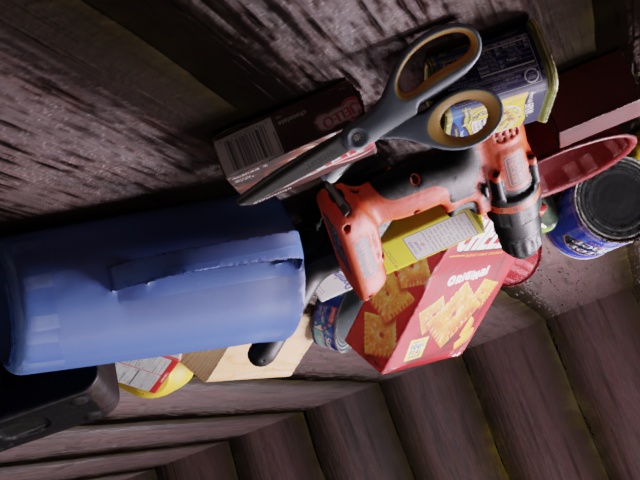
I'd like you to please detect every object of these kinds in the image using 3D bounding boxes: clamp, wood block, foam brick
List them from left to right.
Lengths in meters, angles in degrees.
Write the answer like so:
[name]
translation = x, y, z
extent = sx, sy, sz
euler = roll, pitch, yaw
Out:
[wood block]
translation = -0.086, 0.095, 1.189
extent = 0.090, 0.091, 0.205
euler = -57, 157, 8
[clamp]
translation = -0.007, 0.001, 0.998
extent = 0.210, 0.165, 0.036
euler = -44, 127, 14
[foam brick]
translation = 0.233, -0.122, 0.923
extent = 0.078, 0.051, 0.053
euler = -22, 165, 9

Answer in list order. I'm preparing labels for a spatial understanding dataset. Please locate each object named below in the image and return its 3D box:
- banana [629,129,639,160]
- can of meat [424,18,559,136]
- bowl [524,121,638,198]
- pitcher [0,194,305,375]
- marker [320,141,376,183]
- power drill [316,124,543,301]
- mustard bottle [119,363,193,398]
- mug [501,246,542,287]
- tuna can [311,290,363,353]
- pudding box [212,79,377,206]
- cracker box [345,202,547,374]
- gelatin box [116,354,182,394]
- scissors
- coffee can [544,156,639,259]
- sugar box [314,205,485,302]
[banana]
translation = 0.386, -0.114, 1.201
extent = 0.069, 0.037, 0.198
euler = -10, 164, -25
[can of meat]
translation = 0.125, -0.113, 0.797
extent = 0.084, 0.057, 0.102
euler = -18, 166, 2
[bowl]
translation = 0.221, -0.087, 1.036
extent = 0.162, 0.055, 0.162
euler = -19, 167, -5
[pitcher]
translation = -0.138, 0.034, 0.863
extent = 0.242, 0.145, 0.149
euler = -9, 128, -29
[marker]
translation = 0.031, -0.079, 0.878
extent = 0.020, 0.020, 0.121
euler = -12, 165, -30
[power drill]
translation = 0.101, -0.023, 0.912
extent = 0.187, 0.057, 0.184
euler = -28, 129, -7
[mustard bottle]
translation = -0.187, 0.134, 1.178
extent = 0.096, 0.058, 0.192
euler = 3, -174, -9
[mug]
translation = 0.218, 0.016, 1.367
extent = 0.117, 0.093, 0.081
euler = -32, 158, 19
[tuna can]
translation = 0.023, 0.086, 1.241
extent = 0.034, 0.086, 0.086
euler = 14, 180, 23
[pudding box]
translation = -0.016, -0.071, 0.800
extent = 0.113, 0.039, 0.090
euler = -21, 166, 3
[cracker box]
translation = 0.139, 0.037, 1.169
extent = 0.163, 0.072, 0.214
euler = -4, 127, -50
[gelatin box]
translation = -0.185, 0.108, 1.029
extent = 0.089, 0.030, 0.073
euler = 21, 138, -17
[scissors]
translation = 0.044, -0.065, 0.748
extent = 0.202, 0.096, 0.016
euler = -44, -162, 12
[coffee can]
translation = 0.328, -0.036, 1.256
extent = 0.102, 0.103, 0.140
euler = -18, 173, -6
[sugar box]
translation = 0.066, -0.014, 1.028
extent = 0.176, 0.093, 0.048
euler = -23, 126, 17
